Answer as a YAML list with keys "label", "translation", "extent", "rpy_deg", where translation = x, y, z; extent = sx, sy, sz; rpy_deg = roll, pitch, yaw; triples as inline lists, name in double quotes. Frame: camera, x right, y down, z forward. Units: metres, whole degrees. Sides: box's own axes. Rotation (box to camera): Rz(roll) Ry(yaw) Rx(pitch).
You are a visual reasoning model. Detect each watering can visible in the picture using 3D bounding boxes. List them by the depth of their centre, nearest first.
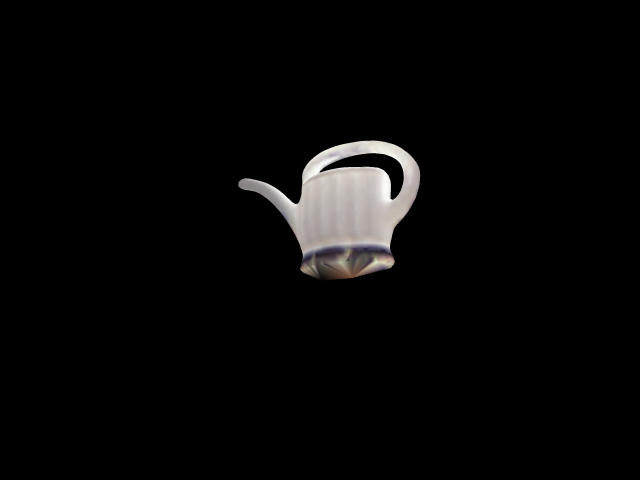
- label: "watering can"
  translation: [0.003, -0.043, 0.850]
  extent: [0.346, 0.228, 0.103]
  rpy_deg: [-10, -20, 30]
